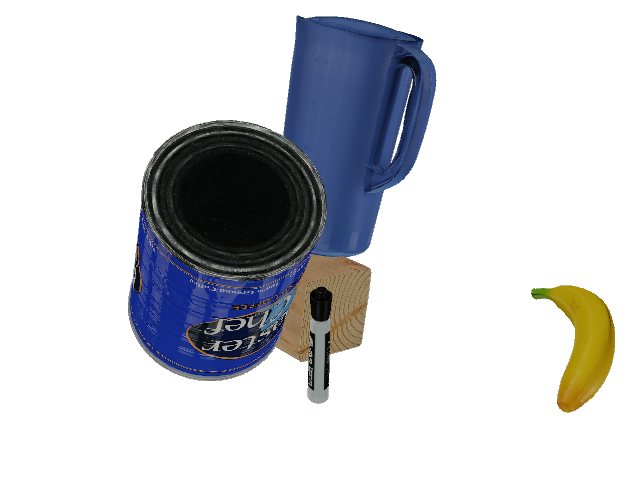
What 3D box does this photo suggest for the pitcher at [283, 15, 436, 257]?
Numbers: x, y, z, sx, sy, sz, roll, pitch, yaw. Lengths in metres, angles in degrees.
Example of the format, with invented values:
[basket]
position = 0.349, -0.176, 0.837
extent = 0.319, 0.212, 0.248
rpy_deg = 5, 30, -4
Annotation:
[pitcher]
position = 0.028, -0.107, 1.118
extent = 0.145, 0.243, 0.149
rpy_deg = 9, 16, -4

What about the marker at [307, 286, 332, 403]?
[marker]
position = -0.001, 0.089, 0.908
extent = 0.020, 0.121, 0.020
rpy_deg = 1, 36, -1

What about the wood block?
[wood block]
position = -0.052, 0.045, 1.156
extent = 0.090, 0.090, 0.206
rpy_deg = -10, 25, -41

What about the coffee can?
[coffee can]
position = -0.060, 0.010, 0.638
extent = 0.102, 0.103, 0.140
rpy_deg = 0, -30, -13

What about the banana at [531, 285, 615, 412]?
[banana]
position = 0.251, 0.095, 1.029
extent = 0.070, 0.037, 0.197
rpy_deg = -29, 23, 17
